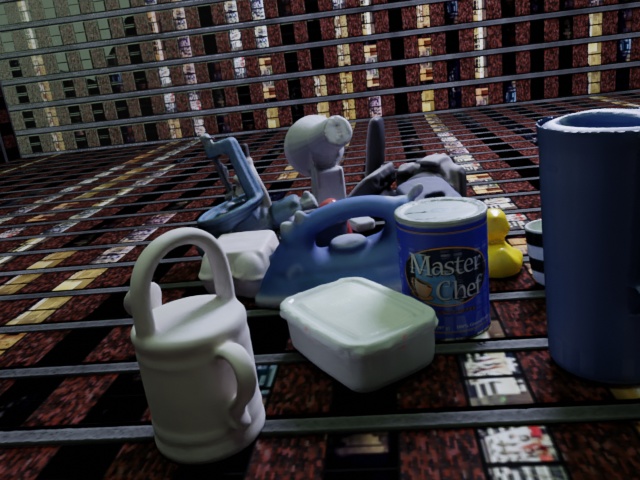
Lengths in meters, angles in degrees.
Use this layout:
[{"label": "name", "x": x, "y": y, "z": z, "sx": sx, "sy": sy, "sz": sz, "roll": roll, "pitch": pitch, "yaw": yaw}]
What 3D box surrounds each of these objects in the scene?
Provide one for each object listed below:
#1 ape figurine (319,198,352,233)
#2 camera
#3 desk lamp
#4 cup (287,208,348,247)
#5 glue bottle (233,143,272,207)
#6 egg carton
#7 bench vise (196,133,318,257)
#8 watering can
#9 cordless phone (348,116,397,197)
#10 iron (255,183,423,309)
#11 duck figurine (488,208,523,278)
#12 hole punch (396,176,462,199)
[{"label": "ape figurine", "x": 0.018, "y": -0.025, "z": 0.960, "sx": 0.076, "sy": 0.092, "sz": 0.077, "roll": -15, "pitch": 19, "yaw": -24}, {"label": "camera", "x": 0.209, "y": -0.118, "z": 1.166, "sx": 0.142, "sy": 0.101, "sz": 0.137, "roll": 7, "pitch": 22, "yaw": 38}, {"label": "desk lamp", "x": 0.018, "y": -0.134, "z": 1.102, "sx": 0.118, "sy": 0.214, "sz": 0.202, "roll": -13, "pitch": 19, "yaw": -18}, {"label": "cup", "x": 0.008, "y": 0.003, "z": 0.872, "sx": 0.091, "sy": 0.095, "sz": 0.118, "roll": 7, "pitch": 22, "yaw": 37}, {"label": "glue bottle", "x": -0.139, "y": -0.106, "z": 1.140, "sx": 0.078, "sy": 0.173, "sz": 0.037, "roll": -16, "pitch": 20, "yaw": -26}, {"label": "egg carton", "x": -0.116, "y": 0.034, "z": 0.864, "sx": 0.107, "sy": 0.069, "sz": 0.150, "roll": -5, "pitch": 18, "yaw": 7}, {"label": "bench vise", "x": -0.117, "y": -0.077, "z": 0.963, "sx": 0.208, "sy": 0.220, "sz": 0.121, "roll": -12, "pitch": 18, "yaw": -15}, {"label": "watering can", "x": -0.118, "y": 0.084, "z": 0.502, "sx": 0.172, "sy": 0.194, "sz": 0.101, "roll": 2, "pitch": 20, "yaw": 26}, {"label": "cordless phone", "x": 0.102, "y": -0.159, "z": 1.195, "sx": 0.094, "sy": 0.185, "sz": 0.148, "roll": 1, "pitch": 19, "yaw": 23}, {"label": "iron", "x": 0.032, "y": 0.007, "z": 0.773, "sx": 0.258, "sy": 0.141, "sz": 0.118, "roll": -9, "pitch": 18, "yaw": -5}, {"label": "duck figurine", "x": 0.245, "y": 0.000, "z": 0.807, "sx": 0.077, "sy": 0.086, "sz": 0.104, "roll": -5, "pitch": 18, "yaw": 6}, {"label": "hole punch", "x": 0.199, "y": -0.059, "z": 1.001, "sx": 0.109, "sy": 0.091, "sz": 0.100, "roll": -15, "pitch": 19, "yaw": -24}]
